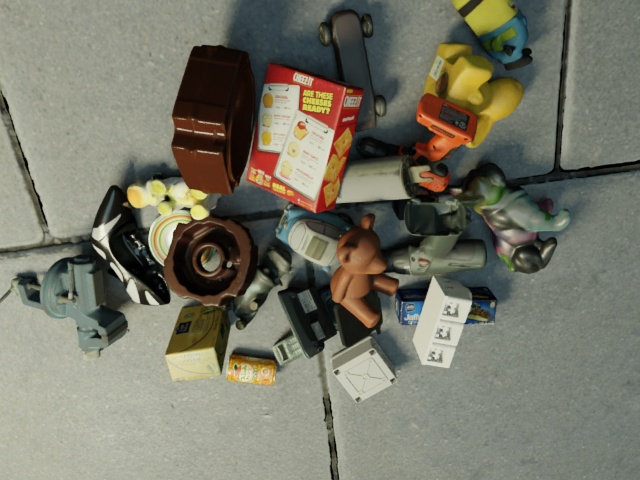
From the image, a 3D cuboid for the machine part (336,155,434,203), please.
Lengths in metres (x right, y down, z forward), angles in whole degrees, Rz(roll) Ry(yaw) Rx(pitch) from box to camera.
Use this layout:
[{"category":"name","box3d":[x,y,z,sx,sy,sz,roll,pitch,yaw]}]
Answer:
[{"category":"machine part","box3d":[0.085,-0.106,0.958,0.243,0.079,0.079,-2,117,33]}]

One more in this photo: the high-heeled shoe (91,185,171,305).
[{"category":"high-heeled shoe","box3d":[-0.344,0.022,1.015,0.145,0.086,0.248,23,130,9]}]

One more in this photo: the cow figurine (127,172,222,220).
[{"category":"cow figurine","box3d":[-0.264,-0.091,0.988,0.168,0.098,0.068,7,117,14]}]

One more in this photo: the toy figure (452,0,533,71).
[{"category":"toy figure","box3d":[0.290,-0.367,0.897,0.089,0.082,0.180,-32,113,8]}]

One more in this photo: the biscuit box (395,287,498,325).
[{"category":"biscuit box","box3d":[0.260,0.138,1.118,0.203,0.063,0.059,-1,112,-3]}]

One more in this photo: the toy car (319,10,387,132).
[{"category":"toy car","box3d":[0.058,-0.290,0.931,0.089,0.053,0.201,-16,110,-7]}]

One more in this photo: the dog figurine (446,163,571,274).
[{"category":"dog figurine","box3d":[0.340,-0.042,1.026,0.219,0.108,0.191,15,114,-4]}]

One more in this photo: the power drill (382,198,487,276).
[{"category":"power drill","box3d":[0.194,0.008,0.996,0.232,0.086,0.207,0,147,10]}]

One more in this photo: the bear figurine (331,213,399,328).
[{"category":"bear figurine","box3d":[0.085,0.053,0.964,0.132,0.120,0.195,32,149,8]}]

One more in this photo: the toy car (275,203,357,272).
[{"category":"toy car","box3d":[-0.002,-0.003,1.024,0.161,0.103,0.109,23,109,-14]}]

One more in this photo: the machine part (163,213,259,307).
[{"category":"machine part","box3d":[-0.199,0.036,0.993,0.180,0.056,0.179,-1,86,14]}]

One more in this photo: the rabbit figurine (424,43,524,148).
[{"category":"rabbit figurine","box3d":[0.276,-0.245,0.933,0.173,0.122,0.162,1,117,-24]}]

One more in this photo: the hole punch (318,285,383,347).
[{"category":"hole punch","box3d":[0.061,0.142,1.107,0.116,0.092,0.142,-25,112,-28]}]

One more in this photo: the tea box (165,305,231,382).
[{"category":"tea box","box3d":[-0.236,0.196,1.059,0.098,0.170,0.068,-9,114,-1]}]

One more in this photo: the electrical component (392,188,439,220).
[{"category":"electrical component","box3d":[0.159,-0.071,1.018,0.119,0.075,0.047,-4,113,-6]}]

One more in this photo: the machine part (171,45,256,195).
[{"category":"machine part","box3d":[-0.163,-0.189,0.864,0.087,0.201,0.201,8,157,3]}]

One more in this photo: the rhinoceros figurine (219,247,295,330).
[{"category":"rhinoceros figurine","box3d":[-0.119,0.094,1.058,0.073,0.112,0.190,45,122,14]}]

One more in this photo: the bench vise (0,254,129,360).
[{"category":"bench vise","box3d":[-0.497,0.124,1.050,0.241,0.129,0.223,9,124,15]}]

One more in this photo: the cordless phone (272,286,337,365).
[{"category":"cordless phone","box3d":[-0.061,0.181,1.109,0.184,0.089,0.146,-39,74,52]}]
